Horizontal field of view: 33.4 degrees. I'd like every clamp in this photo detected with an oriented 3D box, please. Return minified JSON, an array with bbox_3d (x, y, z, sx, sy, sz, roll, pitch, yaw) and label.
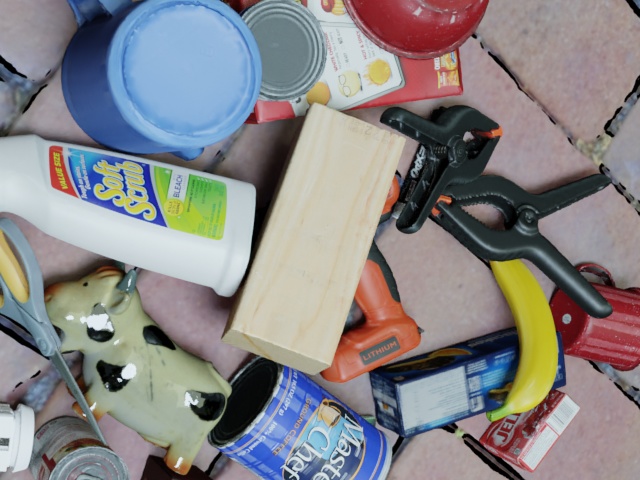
[{"bbox_3d":[0.117,-0.093,1.030,0.171,0.039,0.120,-38,127,-41],"label":"clamp"},{"bbox_3d":[0.210,-0.006,1.083,0.209,0.036,0.164,7,63,-15],"label":"clamp"}]

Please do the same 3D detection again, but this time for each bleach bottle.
[{"bbox_3d":[-0.183,-0.028,0.889,0.250,0.068,0.102,13,50,-12],"label":"bleach bottle"}]

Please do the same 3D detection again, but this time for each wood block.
[{"bbox_3d":[-0.007,0.001,0.918,0.090,0.091,0.206,21,75,-6],"label":"wood block"}]

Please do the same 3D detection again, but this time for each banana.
[{"bbox_3d":[0.202,0.091,1.063,0.069,0.037,0.197,13,55,-10],"label":"banana"}]

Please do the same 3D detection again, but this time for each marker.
[{"bbox_3d":[0.102,-0.077,1.065,0.020,0.020,0.121,24,86,-25],"label":"marker"}]

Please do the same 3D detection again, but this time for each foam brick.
[{"bbox_3d":[-0.130,0.233,0.964,0.051,0.078,0.053,19,86,-25],"label":"foam brick"}]

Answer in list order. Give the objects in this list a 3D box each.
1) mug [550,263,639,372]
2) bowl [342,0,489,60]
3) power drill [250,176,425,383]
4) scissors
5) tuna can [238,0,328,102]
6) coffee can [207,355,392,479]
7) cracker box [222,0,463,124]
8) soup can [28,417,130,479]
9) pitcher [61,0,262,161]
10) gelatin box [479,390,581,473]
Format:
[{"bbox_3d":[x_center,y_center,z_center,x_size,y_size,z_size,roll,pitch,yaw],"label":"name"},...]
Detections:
[{"bbox_3d":[0.296,0.078,1.141,0.081,0.093,0.117,12,60,-20],"label":"mug"},{"bbox_3d":[0.097,-0.243,0.944,0.161,0.055,0.162,-1,93,-23],"label":"bowl"},{"bbox_3d":[0.011,0.037,1.016,0.184,0.057,0.187,-22,105,-20],"label":"power drill"},{"bbox_3d":[-0.239,0.079,0.885,0.016,0.096,0.202,-29,105,-46],"label":"scissors"},{"bbox_3d":[-0.039,-0.160,0.906,0.086,0.034,0.086,-2,97,-22],"label":"tuna can"},{"bbox_3d":[-0.018,0.183,0.981,0.140,0.103,0.102,39,80,-20],"label":"coffee can"},{"bbox_3d":[0.019,-0.202,0.985,0.213,0.072,0.164,-11,99,-22],"label":"cracker box"},{"bbox_3d":[-0.208,0.195,0.910,0.068,0.102,0.068,-3,97,-24],"label":"soup can"},{"bbox_3d":[-0.132,-0.136,0.829,0.149,0.243,0.145,9,93,-19],"label":"pitcher"},{"bbox_3d":[0.219,0.194,1.121,0.030,0.073,0.089,44,78,-21],"label":"gelatin box"}]
